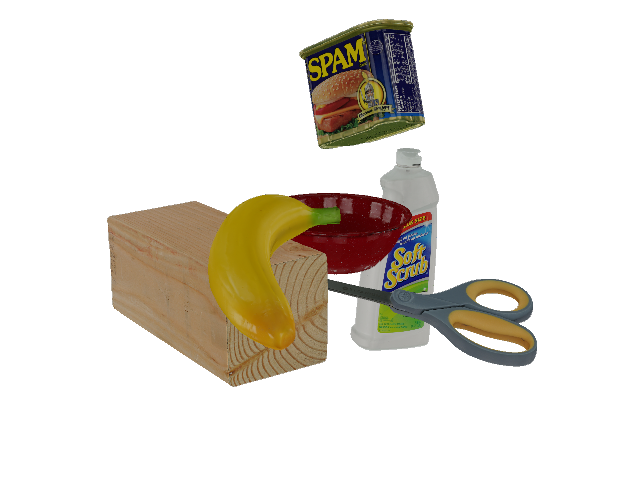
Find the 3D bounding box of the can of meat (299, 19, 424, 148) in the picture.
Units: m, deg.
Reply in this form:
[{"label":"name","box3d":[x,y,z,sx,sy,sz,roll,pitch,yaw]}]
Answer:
[{"label":"can of meat","box3d":[0.035,-0.127,0.884,0.057,0.084,0.102,-6,-5,-42]}]

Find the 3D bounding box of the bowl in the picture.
[{"label":"bowl","box3d":[0.015,-0.004,1.115,0.162,0.055,0.162,0,17,0]}]

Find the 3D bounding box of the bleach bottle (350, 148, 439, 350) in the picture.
[{"label":"bleach bottle","box3d":[0.096,0.010,1.347,0.102,0.251,0.068,-3,16,-19]}]

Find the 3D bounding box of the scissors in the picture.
[{"label":"scissors","box3d":[0.080,0.041,0.839,0.202,0.016,0.096,23,40,20]}]

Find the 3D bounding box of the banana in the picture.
[{"label":"banana","box3d":[-0.034,0.009,0.650,0.070,0.037,0.197,0,24,10]}]

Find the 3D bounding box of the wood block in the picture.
[{"label":"wood block","box3d":[-0.089,0.036,0.873,0.090,0.090,0.206,-11,19,-33]}]
